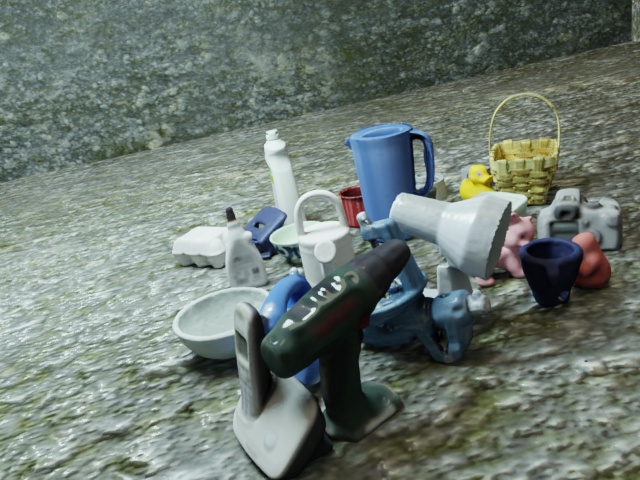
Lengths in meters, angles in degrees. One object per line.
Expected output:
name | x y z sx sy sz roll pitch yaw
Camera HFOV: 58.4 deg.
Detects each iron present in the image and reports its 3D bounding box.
iron | -0.044 0.117 0.873 0.118 0.142 0.258 -5 23 16

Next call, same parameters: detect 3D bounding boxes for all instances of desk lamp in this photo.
desk lamp | 0.190 0.031 0.870 0.202 0.214 0.118 3 26 32

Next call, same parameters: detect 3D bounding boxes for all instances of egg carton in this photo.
egg carton | -0.261 0.016 1.324 0.149 0.069 0.107 1 25 29

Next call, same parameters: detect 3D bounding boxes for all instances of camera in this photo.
camera | 0.486 -0.051 1.073 0.142 0.101 0.137 0 25 26

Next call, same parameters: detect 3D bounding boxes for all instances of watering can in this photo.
watering can | 0.012 0.003 1.052 0.101 0.194 0.172 -19 23 -18

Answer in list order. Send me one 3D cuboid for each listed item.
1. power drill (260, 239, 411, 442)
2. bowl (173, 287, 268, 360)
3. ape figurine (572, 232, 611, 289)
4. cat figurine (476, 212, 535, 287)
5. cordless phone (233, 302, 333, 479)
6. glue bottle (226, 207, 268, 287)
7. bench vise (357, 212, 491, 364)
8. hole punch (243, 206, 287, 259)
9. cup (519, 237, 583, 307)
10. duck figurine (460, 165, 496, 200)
power drill | 0.039 0.130 0.710 0.230 0.209 0.075 -27 26 -33
bowl | -0.151 0.147 0.942 0.167 0.075 0.167 -10 22 4
ape figurine | 0.424 0.030 0.917 0.076 0.092 0.078 2 25 30
cat figurine | 0.320 0.006 0.994 0.128 0.118 0.067 -14 22 -6
cordless phone | -0.061 0.174 0.682 0.094 0.185 0.147 -24 25 -28
glue bottle | -0.158 0.015 1.135 0.078 0.173 0.037 -14 22 -5
bench vise | 0.133 0.058 0.822 0.207 0.220 0.121 -6 23 14
hole punch | -0.127 -0.019 1.313 0.101 0.091 0.108 -26 26 -31
cup | 0.355 0.060 0.875 0.091 0.095 0.118 -4 23 19
duck figurine | 0.375 -0.137 1.361 0.078 0.086 0.104 -21 24 -22
